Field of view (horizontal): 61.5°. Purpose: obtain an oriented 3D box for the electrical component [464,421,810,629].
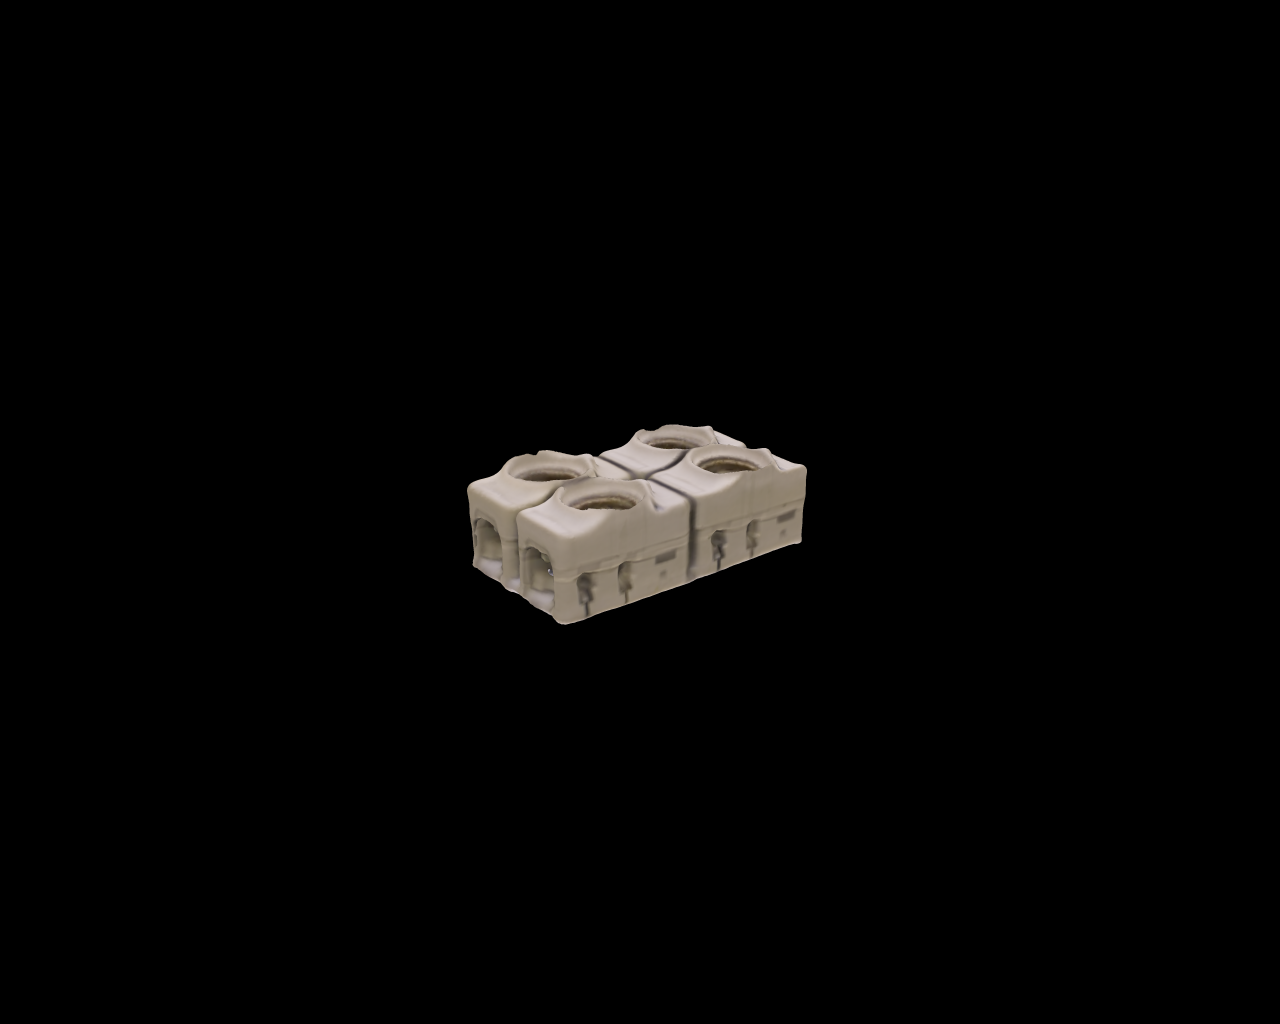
[{"bbox_3d":[0.001,-0.003,0.650,0.186,0.060,0.105,-16,27,-34],"label":"electrical component"}]
